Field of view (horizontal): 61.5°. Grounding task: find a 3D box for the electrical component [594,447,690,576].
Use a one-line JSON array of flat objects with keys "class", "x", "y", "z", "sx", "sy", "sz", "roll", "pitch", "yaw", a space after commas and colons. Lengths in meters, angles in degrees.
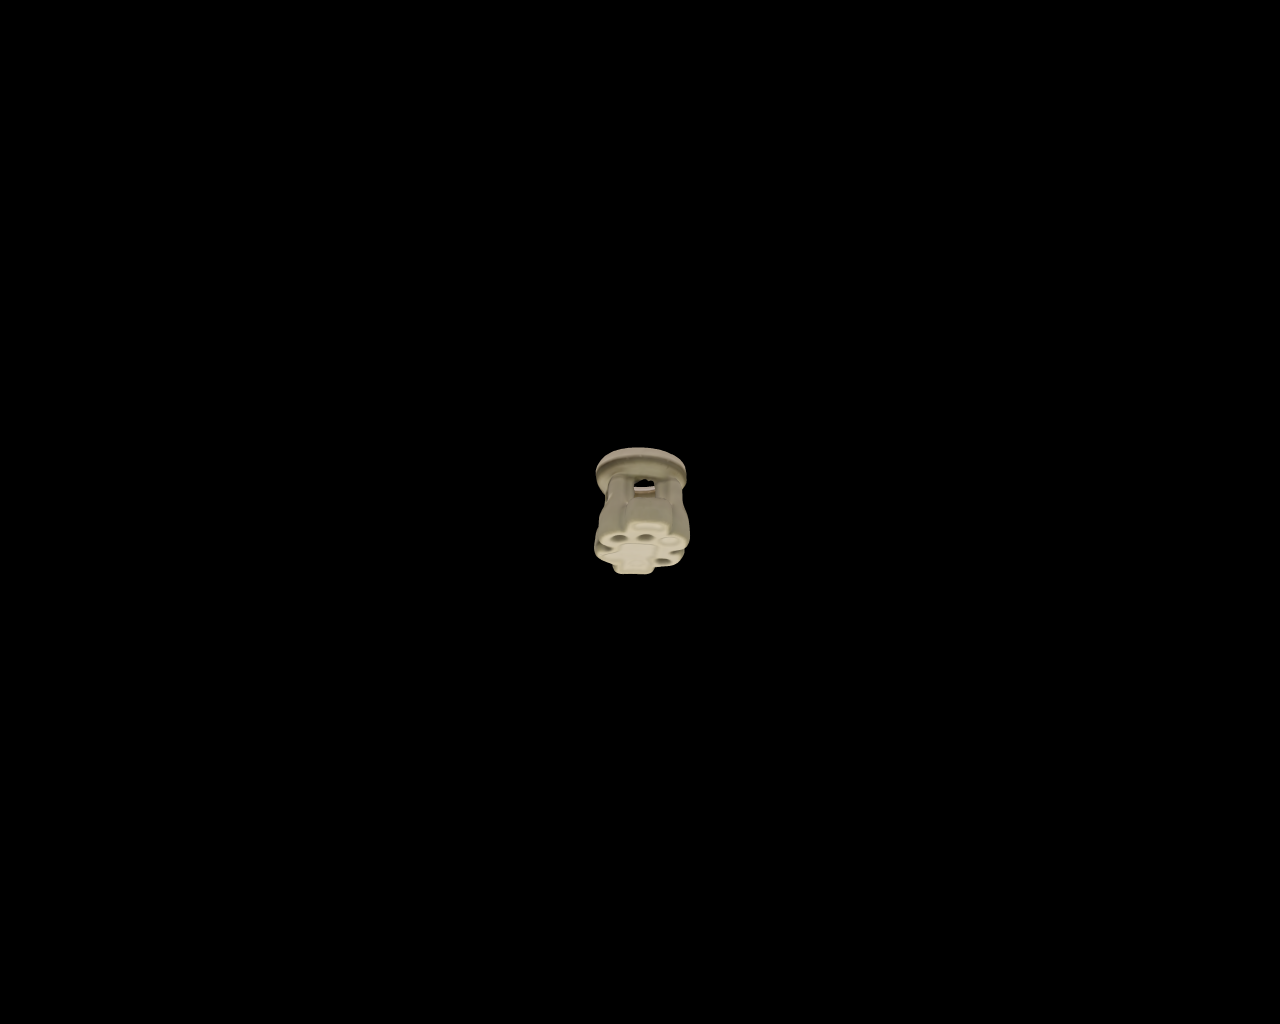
[{"class": "electrical component", "x": 0.001, "y": -0.003, "z": 0.650, "sx": 0.058, "sy": 0.057, "sz": 0.078, "roll": 3, "pitch": -26, "yaw": -7}]
